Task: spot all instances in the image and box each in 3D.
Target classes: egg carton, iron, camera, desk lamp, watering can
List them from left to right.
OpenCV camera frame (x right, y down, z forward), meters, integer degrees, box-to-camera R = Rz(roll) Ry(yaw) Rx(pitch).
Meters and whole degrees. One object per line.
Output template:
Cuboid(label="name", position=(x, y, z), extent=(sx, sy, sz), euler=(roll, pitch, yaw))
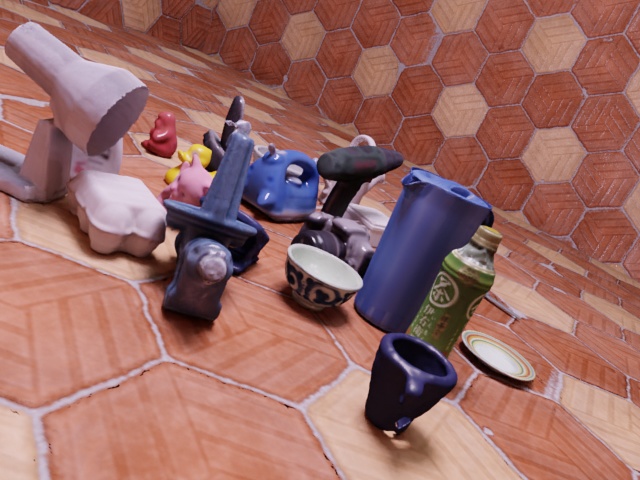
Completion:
Cuboid(label="desk lamp", position=(-0.353, -0.159, 0.758), extent=(0.203, 0.213, 0.118), euler=(25, 17, -1))
Cuboid(label="egg carton", position=(-0.270, -0.037, 0.762), extent=(0.108, 0.069, 0.149), euler=(8, 24, -44))
Cuboid(label="iron", position=(-0.059, -0.124, 1.185), extent=(0.118, 0.141, 0.259), euler=(34, 19, 26))
Cuboid(label="camera", position=(0.009, 0.003, 0.976), extent=(0.137, 0.101, 0.142), euler=(5, 27, -49))
Cuboid(label="watering can", position=(0.085, -0.166, 1.419), extent=(0.100, 0.194, 0.173), euler=(34, 19, 27))

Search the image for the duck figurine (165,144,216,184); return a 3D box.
Cuboid(label="duck figurine", position=(-0.231, -0.137, 1.079), extent=(0.105, 0.086, 0.077), euler=(10, 23, -41))

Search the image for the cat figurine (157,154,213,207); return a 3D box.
Cuboid(label="cat figurine", position=(-0.205, -0.081, 0.897), extent=(0.067, 0.118, 0.127), euler=(15, 20, -30))

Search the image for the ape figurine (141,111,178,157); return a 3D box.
Cuboid(label="ape figurine", position=(-0.327, -0.224, 1.190), extent=(0.076, 0.092, 0.078), euler=(24, 17, -4))

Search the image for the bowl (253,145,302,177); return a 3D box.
Cuboid(label="bowl", position=(-0.090, -0.156, 1.350), extent=(0.167, 0.075, 0.167), euler=(23, 17, -7))

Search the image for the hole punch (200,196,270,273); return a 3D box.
Cuboid(label="hole punch", position=(-0.133, -0.017, 0.857), extent=(0.108, 0.091, 0.101), euler=(27, 17, 7))

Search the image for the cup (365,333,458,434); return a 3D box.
Cuboid(label="cup", position=(0.088, 0.167, 0.617), extent=(0.091, 0.095, 0.118), euler=(27, 17, 4))

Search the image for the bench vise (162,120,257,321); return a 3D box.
Cuboid(label="bench vise", position=(-0.113, -0.026, 0.690), extent=(0.122, 0.219, 0.206), euler=(12, 22, -37))

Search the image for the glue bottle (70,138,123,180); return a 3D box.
Cuboid(label="glue bottle", position=(-0.331, -0.166, 0.878), extent=(0.078, 0.173, 0.037), euler=(15, 20, -30))

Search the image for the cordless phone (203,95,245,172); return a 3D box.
Cuboid(label="cordless phone", position=(-0.193, -0.217, 1.198), extent=(0.094, 0.185, 0.147), euler=(17, 19, -24))

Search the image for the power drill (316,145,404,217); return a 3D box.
Cuboid(label="power drill", position=(0.064, -0.102, 1.180), extent=(0.075, 0.208, 0.230), euler=(37, 21, 33))
